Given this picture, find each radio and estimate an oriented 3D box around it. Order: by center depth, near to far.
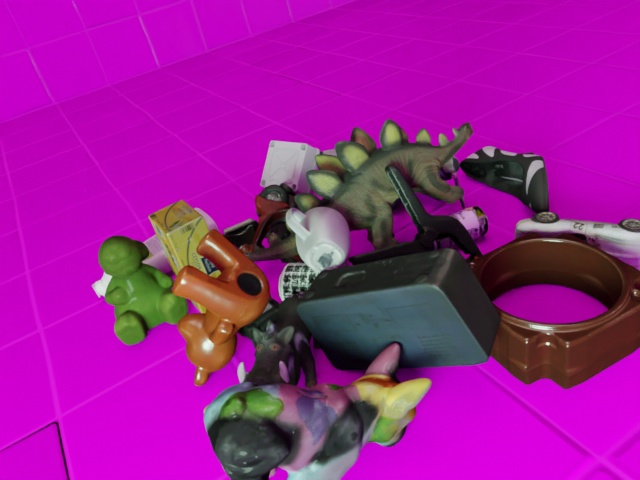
[{"bbox_3d":[0.089,0.092,0.671,0.230,0.131,0.073,-15,28,39],"label":"radio"}]

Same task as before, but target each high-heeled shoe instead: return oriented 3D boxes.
[{"bbox_3d":[0.337,-0.110,0.995,0.145,0.086,0.249,-8,29,17],"label":"high-heeled shoe"}]

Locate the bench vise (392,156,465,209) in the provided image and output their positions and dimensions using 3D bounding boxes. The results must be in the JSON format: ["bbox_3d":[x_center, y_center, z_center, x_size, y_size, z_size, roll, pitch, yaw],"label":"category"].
[{"bbox_3d":[0.137,-0.111,1.013,0.240,0.128,0.224,-19,20,-41],"label":"bench vise"}]

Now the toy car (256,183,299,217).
[{"bbox_3d":[-0.045,-0.054,1.074,0.202,0.053,0.089,23,63,42],"label":"toy car"}]

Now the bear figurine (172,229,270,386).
[{"bbox_3d":[-0.153,0.102,0.744,0.196,0.132,0.120,-48,13,38],"label":"bear figurine"}]

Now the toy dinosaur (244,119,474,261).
[{"bbox_3d":[0.072,-0.073,0.886,0.471,0.198,0.105,-38,11,-11],"label":"toy dinosaur"}]

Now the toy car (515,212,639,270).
[{"bbox_3d":[0.393,0.006,0.795,0.202,0.073,0.056,8,35,31],"label":"toy car"}]

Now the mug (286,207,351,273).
[{"bbox_3d":[-0.002,-0.002,0.772,0.081,0.109,0.107,-42,19,12],"label":"mug"}]

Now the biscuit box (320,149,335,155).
[{"bbox_3d":[0.034,-0.128,1.148,0.059,0.062,0.203,-10,33,5],"label":"biscuit box"}]

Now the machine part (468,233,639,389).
[{"bbox_3d":[0.300,0.081,0.707,0.201,0.087,0.201,-22,33,-15],"label":"machine part"}]

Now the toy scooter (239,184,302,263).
[{"bbox_3d":[-0.061,-0.001,0.943,0.184,0.075,0.135,38,70,7],"label":"toy scooter"}]

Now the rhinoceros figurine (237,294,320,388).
[{"bbox_3d":[-0.045,0.147,0.717,0.073,0.111,0.190,-1,27,16],"label":"rhinoceros figurine"}]

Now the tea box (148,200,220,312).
[{"bbox_3d":[-0.215,0.029,0.907,0.068,0.169,0.098,-30,37,-21],"label":"tea box"}]

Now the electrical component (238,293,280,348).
[{"bbox_3d":[-0.106,0.112,0.851,0.075,0.047,0.119,-28,37,-22],"label":"electrical component"}]

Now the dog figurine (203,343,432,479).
[{"bbox_3d":[0.009,0.185,0.586,0.219,0.191,0.109,-37,30,-6],"label":"dog figurine"}]

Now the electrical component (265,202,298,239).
[{"bbox_3d":[-0.070,-0.027,1.019,0.094,0.021,0.063,-46,51,19],"label":"electrical component"}]

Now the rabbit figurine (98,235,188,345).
[{"bbox_3d":[-0.308,0.057,0.898,0.121,0.170,0.159,-22,34,-14],"label":"rabbit figurine"}]

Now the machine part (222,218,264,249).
[{"bbox_3d":[-0.144,-0.002,1.050,0.084,0.039,0.139,-16,30,-13],"label":"machine part"}]
